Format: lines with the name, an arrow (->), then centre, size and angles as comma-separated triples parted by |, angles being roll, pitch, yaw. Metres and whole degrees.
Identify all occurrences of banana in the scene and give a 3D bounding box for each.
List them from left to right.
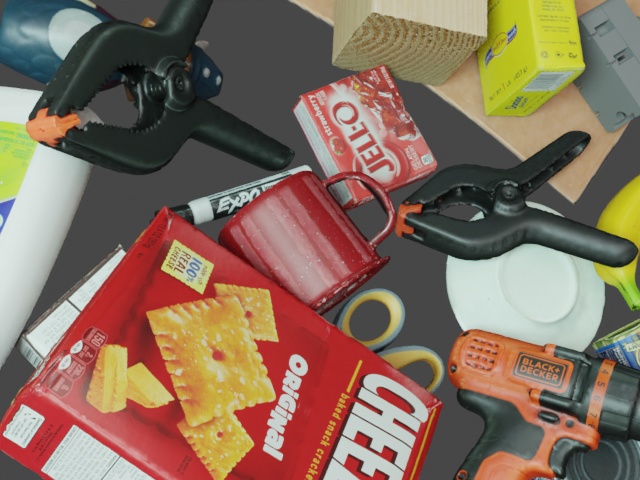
banana -> 0.266, -0.024, 0.828 | 0.070, 0.037, 0.197 | 39, 64, 15

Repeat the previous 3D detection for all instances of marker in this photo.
marker -> -0.060, -0.027, 0.739 | 0.121, 0.020, 0.020 | -19, 81, -22

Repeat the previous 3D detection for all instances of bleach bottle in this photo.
bleach bottle -> -0.211, 0.032, 0.640 | 0.103, 0.068, 0.250 | 8, 71, 18

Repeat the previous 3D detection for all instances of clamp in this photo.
clamp -> -0.094, -0.089, 0.678 | 0.209, 0.036, 0.164 | -41, 116, -46
clamp -> 0.139, -0.032, 0.785 | 0.171, 0.039, 0.120 | 2, 49, -5

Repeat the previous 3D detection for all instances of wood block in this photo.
wood block -> 0.068, -0.233, 0.800 | 0.090, 0.090, 0.206 | 8, 72, -16

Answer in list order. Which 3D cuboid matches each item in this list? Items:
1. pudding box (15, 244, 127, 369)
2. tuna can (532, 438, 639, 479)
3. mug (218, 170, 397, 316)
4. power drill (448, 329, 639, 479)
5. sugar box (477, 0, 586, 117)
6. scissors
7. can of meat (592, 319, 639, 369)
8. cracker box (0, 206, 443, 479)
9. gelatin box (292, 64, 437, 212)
pudding box -> -0.122, 0.073, 0.682 | 0.113, 0.039, 0.090 | 46, 65, -3
tuna can -> 0.193, 0.160, 0.760 | 0.086, 0.034, 0.086 | 5, 74, -17
mug -> -0.005, 0.001, 0.706 | 0.117, 0.093, 0.081 | -38, 83, 9
power drill -> 0.152, 0.161, 0.699 | 0.185, 0.057, 0.187 | 14, 68, 24
sugar box -> 0.150, -0.193, 0.814 | 0.048, 0.093, 0.176 | -3, 75, -19
scissors -> -0.011, 0.087, 0.726 | 0.201, 0.016, 0.096 | -6, 75, -19
can of meat -> 0.264, 0.093, 0.790 | 0.102, 0.058, 0.084 | -22, 80, -22
cracker box -> -0.047, 0.101, 0.607 | 0.213, 0.072, 0.164 | 35, 41, -5
gelatin box -> 0.033, -0.075, 0.776 | 0.073, 0.030, 0.089 | -24, 83, -21
